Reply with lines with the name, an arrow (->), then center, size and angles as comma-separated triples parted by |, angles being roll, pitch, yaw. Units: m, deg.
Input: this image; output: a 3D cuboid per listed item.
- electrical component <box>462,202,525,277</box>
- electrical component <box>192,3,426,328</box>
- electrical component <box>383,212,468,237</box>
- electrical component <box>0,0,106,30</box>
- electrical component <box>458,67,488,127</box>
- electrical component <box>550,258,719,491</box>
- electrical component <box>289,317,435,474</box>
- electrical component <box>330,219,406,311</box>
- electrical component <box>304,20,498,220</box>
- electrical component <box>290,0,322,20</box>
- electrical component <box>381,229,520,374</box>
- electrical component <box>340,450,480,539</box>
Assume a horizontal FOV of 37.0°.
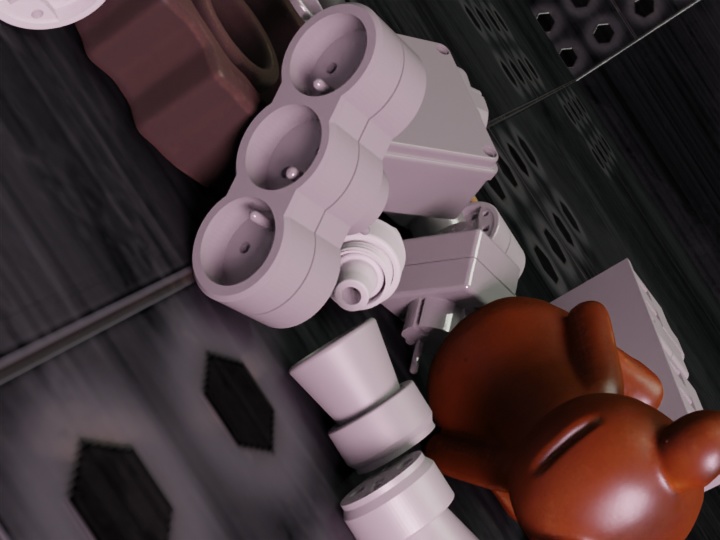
electrical component -> 0.086, -0.013, 0.768 | 0.047, 0.055, 0.055 | 47, 22, -37
electrical component -> -0.012, -0.039, 0.472 | 0.052, 0.138, 0.074 | 21, -7, 39
electrical component -> 0.048, -0.040, 0.732 | 0.079, 0.043, 0.077 | 63, 20, 14
electrical component -> -0.131, -0.133, 0.431 | 0.055, 0.055, 0.047 | 24, 35, -58
electrical component -> 0.060, -0.120, 0.838 | 0.059, 0.053, 0.095 | 18, 42, -30
electrical component -> 0.172, 0.088, 0.741 | 0.060, 0.105, 0.186 | 48, 22, -26
electrical component -> 0.001, 0.055, 0.472 | 0.055, 0.045, 0.045 | 58, 19, 1
electrical component -> 0.000, 0.000, 0.556 | 0.043, 0.043, 0.062 | 52, 21, -15
electrical component -> 0.014, -0.091, 0.652 | 0.109, 0.056, 0.108 | 5, 50, -32
electrical component -> -0.050, -0.155, 0.668 | 0.040, 0.046, 0.040 | 48, 22, -26
electrical component -> 0.046, 0.024, 0.610 | 0.047, 0.066, 0.076 | 40, 55, -40
electrical component -> 0.023, 0.109, 0.443 | 0.055, 0.045, 0.045 | 57, 19, 1
